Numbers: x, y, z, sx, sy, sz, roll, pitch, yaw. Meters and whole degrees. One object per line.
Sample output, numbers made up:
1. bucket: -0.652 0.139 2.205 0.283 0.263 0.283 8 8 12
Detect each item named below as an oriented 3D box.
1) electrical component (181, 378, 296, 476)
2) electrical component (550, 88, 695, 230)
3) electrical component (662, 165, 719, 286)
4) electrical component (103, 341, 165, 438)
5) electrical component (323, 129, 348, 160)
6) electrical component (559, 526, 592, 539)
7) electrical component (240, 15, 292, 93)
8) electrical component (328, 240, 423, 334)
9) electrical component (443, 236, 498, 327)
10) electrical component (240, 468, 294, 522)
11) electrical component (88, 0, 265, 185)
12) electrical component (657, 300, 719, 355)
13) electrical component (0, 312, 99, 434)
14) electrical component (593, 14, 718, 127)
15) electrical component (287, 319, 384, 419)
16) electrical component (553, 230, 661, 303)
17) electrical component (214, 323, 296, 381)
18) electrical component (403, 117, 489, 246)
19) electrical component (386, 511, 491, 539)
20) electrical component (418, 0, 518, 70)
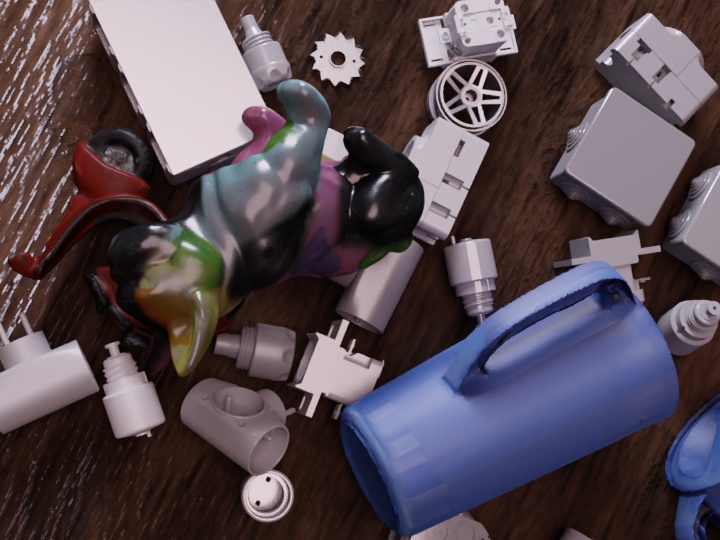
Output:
1. electrical component: -0.084 0.115 0.836 0.079 0.077 0.044 -17 128 -48
2. electrical component: 0.223 -0.093 0.923 0.100 0.048 0.099 32 79 -6
3. electrical component: 0.324 -0.035 0.937 0.100 0.048 0.099 32 79 -7
4. electrical component: -0.179 0.093 0.830 0.040 0.040 0.078 -19 88 -12
5. electrical component: -0.022 -0.066 0.875 0.079 0.043 0.077 26 80 -8
6. electrical component: 0.167 0.256 0.880 0.043 0.043 0.081 35 79 -6
7. electrical component: -0.081 -0.179 0.880 0.035 0.035 0.061 -22 87 -12
8. electrical component: 0.000 0.000 0.872 0.079 0.044 0.077 28 80 -7
9. electrical component: 0.094 0.009 0.892 0.040 0.040 0.078 -10 86 -12
10. electrical component: -0.074 0.174 0.839 0.040 0.046 0.040 1 84 -11
11. electrical component: -0.141 -0.154 0.851 0.089 0.062 0.150 -26 90 -12
12. electrical component: 0.282 0.045 0.910 0.040 0.078 0.040 3 69 -9
13. electrical component: -0.250 0.072 0.816 0.077 0.044 0.079 -24 89 -13
14. electrical component: 0.260 -0.172 0.938 0.056 0.050 0.089 -45 94 -12
15. electrical component: -0.019 0.083 0.862 0.064 0.042 0.081 23 81 -12
16. electrical component: 0.212 0.001 0.915 0.081 0.042 0.063 -8 88 -11
17. electrical component: -0.084 0.063 0.850 0.062 0.043 0.043 11 82 -9
18. electrical component: 0.058 -0.074 0.888 0.056 0.050 0.089 27 79 -8
19. electrical component: 0.064 0.225 0.859 0.080 0.051 0.080 1 84 -11
20. electrical component: 0.094 -0.200 0.902 0.081 0.064 0.042 -12 86 -12
